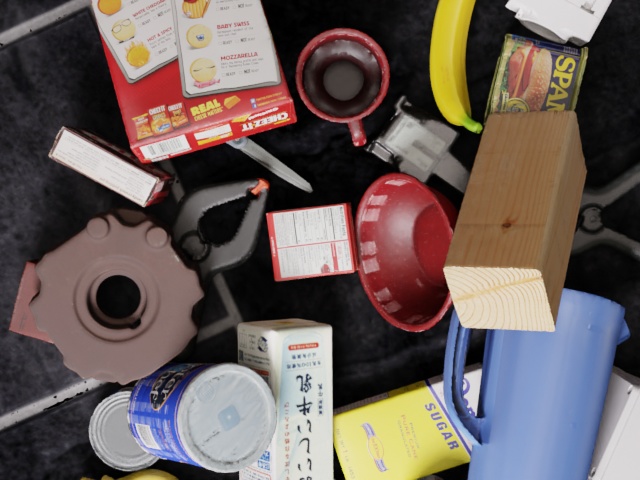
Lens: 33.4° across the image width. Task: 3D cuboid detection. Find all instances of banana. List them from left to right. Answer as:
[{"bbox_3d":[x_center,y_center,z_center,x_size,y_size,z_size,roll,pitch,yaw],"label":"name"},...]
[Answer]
[{"bbox_3d":[0.143,-0.201,1.094,0.070,0.037,0.198,-5,82,42],"label":"banana"}]

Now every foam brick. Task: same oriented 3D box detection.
[{"bbox_3d":[-0.288,0.063,1.126,0.053,0.051,0.078,17,94,1],"label":"foam brick"}]

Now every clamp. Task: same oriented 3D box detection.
[{"bbox_3d":[-0.128,0.017,1.126,0.210,0.036,0.164,-35,96,5],"label":"clamp"},{"bbox_3d":[0.289,-0.015,1.112,0.171,0.039,0.120,-14,89,9],"label":"clamp"}]

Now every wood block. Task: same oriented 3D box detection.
[{"bbox_3d":[0.191,-0.022,1.021,0.091,0.206,0.090,1,138,25],"label":"wood block"}]

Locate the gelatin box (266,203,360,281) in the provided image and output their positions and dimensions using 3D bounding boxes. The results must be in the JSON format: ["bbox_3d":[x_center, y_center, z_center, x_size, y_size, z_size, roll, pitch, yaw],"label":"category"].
[{"bbox_3d":[-0.007,0.001,1.120,0.089,0.030,0.073,-7,94,11],"label":"gelatin box"}]

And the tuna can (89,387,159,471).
[{"bbox_3d":[-0.201,0.201,1.140,0.086,0.034,0.086,0,94,1],"label":"tuna can"}]

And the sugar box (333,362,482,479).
[{"bbox_3d":[0.103,0.200,1.126,0.176,0.048,0.093,-19,92,4],"label":"sugar box"}]

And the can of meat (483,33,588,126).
[{"bbox_3d":[0.220,-0.156,1.096,0.084,0.057,0.102,13,93,4],"label":"can of meat"}]

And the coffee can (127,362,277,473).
[{"bbox_3d":[-0.120,0.173,1.064,0.102,0.141,0.103,4,83,-30],"label":"coffee can"}]

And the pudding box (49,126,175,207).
[{"bbox_3d":[-0.211,-0.076,1.096,0.113,0.090,0.039,26,95,0],"label":"pudding box"}]

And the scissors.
[{"bbox_3d":[-0.087,-0.128,1.126,0.201,0.016,0.096,20,94,0],"label":"scissors"}]

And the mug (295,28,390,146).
[{"bbox_3d":[0.027,-0.153,1.088,0.093,0.081,0.117,-18,93,2],"label":"mug"}]

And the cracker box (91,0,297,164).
[{"bbox_3d":[-0.131,-0.199,1.068,0.164,0.072,0.214,-17,76,-1],"label":"cracker box"}]

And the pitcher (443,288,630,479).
[{"bbox_3d":[0.205,0.166,1.049,0.149,0.144,0.243,6,77,29],"label":"pitcher"}]

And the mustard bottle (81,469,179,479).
[{"bbox_3d":[-0.169,0.298,1.133,0.191,0.058,0.096,23,92,0],"label":"mustard bottle"}]

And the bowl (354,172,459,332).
[{"bbox_3d":[0.103,0.009,1.082,0.055,0.162,0.162,-10,94,-34],"label":"bowl"}]

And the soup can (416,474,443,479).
[{"bbox_3d":[0.111,0.286,1.102,0.068,0.102,0.068,0,94,1],"label":"soup can"}]
